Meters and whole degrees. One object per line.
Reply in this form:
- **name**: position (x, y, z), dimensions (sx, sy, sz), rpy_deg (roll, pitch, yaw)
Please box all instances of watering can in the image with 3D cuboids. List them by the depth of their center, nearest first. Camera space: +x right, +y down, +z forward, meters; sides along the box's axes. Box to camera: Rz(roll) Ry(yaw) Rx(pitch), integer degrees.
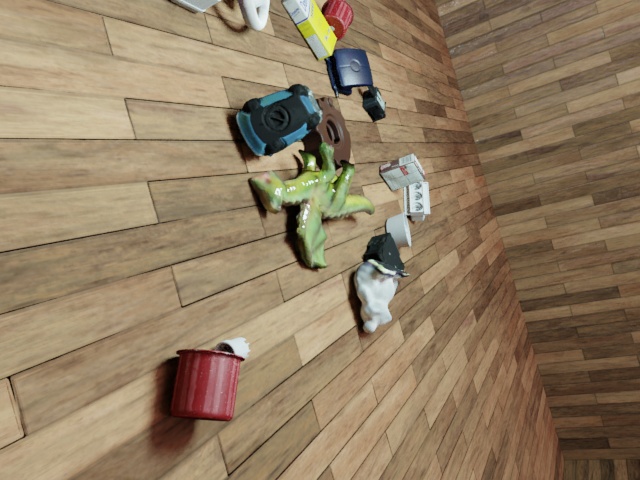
- **watering can**: position (-0.145, -0.594, 1.042), dimensions (0.220, 0.104, 0.354), rpy_deg (65, 22, -64)

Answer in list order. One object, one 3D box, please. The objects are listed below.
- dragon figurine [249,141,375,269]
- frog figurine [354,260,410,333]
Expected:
- **dragon figurine**: position (0.003, -0.055, 1.098), dimensions (0.405, 0.122, 0.246), rpy_deg (36, 64, -46)
- **frog figurine**: position (0.126, 0.133, 1.213), dimensions (0.159, 0.123, 0.137), rpy_deg (-68, 159, 6)
